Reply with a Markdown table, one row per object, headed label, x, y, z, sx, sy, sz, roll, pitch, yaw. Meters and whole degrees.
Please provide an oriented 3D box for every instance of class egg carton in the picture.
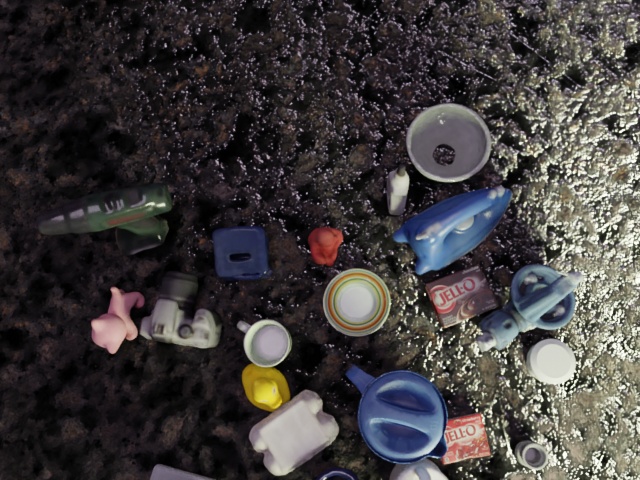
| label | x | y | z | sx | sy | sz | roll | pitch | yaw |
| --- | --- | --- | --- | --- | --- | --- | --- | --- | --- |
| egg carton | -0.046 | 0.352 | 1.041 | 0.150 | 0.069 | 0.107 | -35 | 77 | -5 |

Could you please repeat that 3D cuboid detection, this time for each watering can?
| label | x | y | z | sx | sy | sz | roll | pitch | yaw |
| --- | --- | --- | --- | --- | --- | --- | --- | --- | --- |
| watering can | 0.161 | 0.425 | 0.946 | 0.173 | 0.194 | 0.101 | -25 | 76 | -3 |

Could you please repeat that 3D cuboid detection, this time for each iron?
| label | x | y | z | sx | sy | sz | roll | pitch | yaw |
| --- | --- | --- | --- | --- | --- | --- | --- | --- | --- |
| iron | 0.271 | -0.046 | 1.084 | 0.258 | 0.141 | 0.118 | -32 | 76 | -5 |

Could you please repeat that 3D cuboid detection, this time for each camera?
| label | x | y | z | sx | sy | sz | roll | pitch | yaw |
| --- | --- | --- | --- | --- | --- | --- | --- | --- | --- |
| camera | -0.262 | 0.131 | 1.092 | 0.143 | 0.101 | 0.137 | 7 | 76 | 5 |

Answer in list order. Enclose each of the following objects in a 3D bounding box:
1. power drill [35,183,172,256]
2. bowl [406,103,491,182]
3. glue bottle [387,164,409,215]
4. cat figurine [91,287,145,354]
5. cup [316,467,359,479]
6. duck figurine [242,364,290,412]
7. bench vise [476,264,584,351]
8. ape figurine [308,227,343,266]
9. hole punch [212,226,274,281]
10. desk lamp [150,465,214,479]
| label | x | y | z | sx | sy | sz | roll | pitch | yaw |
| --- | --- | --- | --- | --- | --- | --- | --- | --- | --- |
| power drill | -0.381 | -0.035 | 1.085 | 0.229 | 0.208 | 0.075 | -20 | 75 | -1 |
| bowl | 0.254 | -0.185 | 1.154 | 0.167 | 0.075 | 0.167 | -1 | 76 | 3 |
| glue bottle | 0.150 | -0.106 | 1.090 | 0.037 | 0.173 | 0.078 | -2 | 76 | 3 |
| cat figurine | -0.392 | 0.151 | 1.086 | 0.067 | 0.118 | 0.128 | 4 | 76 | 5 |
| cup | 0.045 | 0.444 | 0.999 | 0.117 | 0.095 | 0.092 | 16 | 78 | 7 |
| duck figurine | -0.104 | 0.272 | 1.056 | 0.077 | 0.086 | 0.104 | -44 | 78 | -7 |
| bench vise | 0.374 | 0.125 | 0.995 | 0.121 | 0.220 | 0.207 | 33 | 80 | 11 |
| ape figurine | 0.010 | 0.004 | 1.112 | 0.078 | 0.092 | 0.076 | -35 | 76 | -5 |
| hole punch | -0.150 | 0.028 | 1.116 | 0.108 | 0.091 | 0.101 | -4 | 76 | 2 |
| desk lamp | -0.227 | 0.465 | 0.949 | 0.203 | 0.213 | 0.118 | 13 | 77 | 7 |
